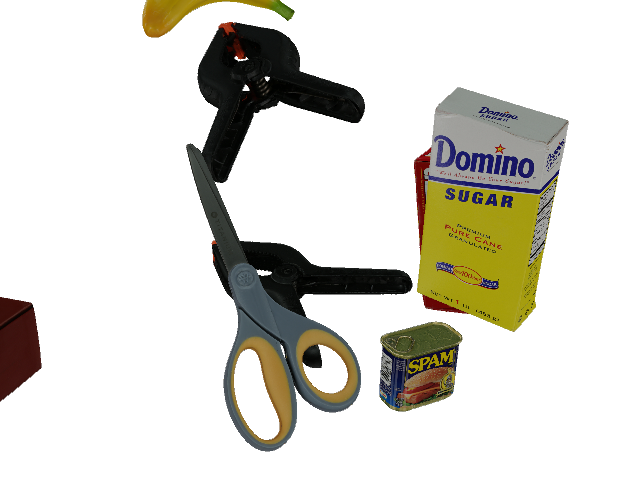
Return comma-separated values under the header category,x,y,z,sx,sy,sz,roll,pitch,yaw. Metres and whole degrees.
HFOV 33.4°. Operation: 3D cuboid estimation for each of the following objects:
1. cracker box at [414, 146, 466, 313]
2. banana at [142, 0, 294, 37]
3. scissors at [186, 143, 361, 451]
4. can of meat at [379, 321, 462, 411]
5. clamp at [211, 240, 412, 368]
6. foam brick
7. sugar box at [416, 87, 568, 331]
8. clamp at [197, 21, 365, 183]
category,x,y,z,sx,sy,sz,roll,pitch,yaw
cracker box,0.170,-0.036,1.151,0.072,0.164,0.213,3,20,27
banana,-0.104,-0.230,1.002,0.197,0.070,0.037,-22,-28,-47
scissors,-0.029,0.031,0.681,0.096,0.202,0.016,-4,-14,-14
can of meat,0.123,0.158,1.332,0.101,0.084,0.058,-12,29,-28
clamp,-0.034,0.051,1.080,0.210,0.036,0.164,18,37,25
foam brick,-0.233,0.077,0.715,0.053,0.051,0.078,9,28,24
sugar box,0.129,-0.022,0.824,0.093,0.176,0.048,21,43,26
clamp,-0.036,-0.115,0.782,0.120,0.039,0.171,-14,44,0
